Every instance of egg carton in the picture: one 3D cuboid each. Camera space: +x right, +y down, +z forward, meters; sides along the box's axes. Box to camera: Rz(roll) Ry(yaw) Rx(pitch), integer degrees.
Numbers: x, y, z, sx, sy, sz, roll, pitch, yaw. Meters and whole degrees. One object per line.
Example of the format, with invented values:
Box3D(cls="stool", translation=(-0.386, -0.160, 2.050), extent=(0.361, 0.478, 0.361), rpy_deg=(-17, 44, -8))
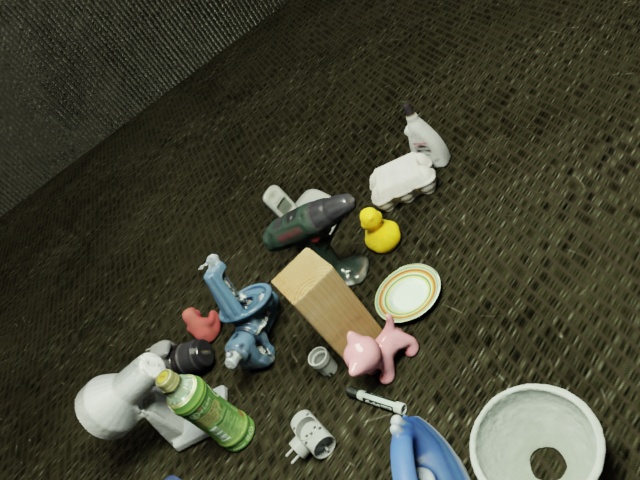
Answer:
Box3D(cls="egg carton", translation=(0.181, -0.129, 1.256), extent=(0.150, 0.070, 0.107), rpy_deg=(-24, 39, 18))

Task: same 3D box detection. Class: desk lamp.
Box3D(cls="desk lamp", translation=(-0.316, 0.306, 1.084), extent=(0.203, 0.214, 0.117), rpy_deg=(-29, 38, 12))

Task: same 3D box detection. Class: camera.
Box3D(cls="camera", translation=(-0.302, 0.266, 1.210), extent=(0.136, 0.101, 0.143), rpy_deg=(-22, 39, 20))

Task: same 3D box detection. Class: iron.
Box3D(cls="iron", translation=(0.129, 0.321, 0.759), extent=(0.118, 0.142, 0.258), rpy_deg=(-27, 38, 15))

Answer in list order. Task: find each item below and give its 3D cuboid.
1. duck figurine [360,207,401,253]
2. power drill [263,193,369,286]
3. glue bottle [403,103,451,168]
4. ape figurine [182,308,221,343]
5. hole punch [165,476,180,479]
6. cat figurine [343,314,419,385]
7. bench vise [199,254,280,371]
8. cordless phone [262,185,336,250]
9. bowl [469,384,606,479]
Box3D(cls="duck figurine", translation=(0.116, -0.028, 1.188), extent=(0.077, 0.086, 0.104), rpy_deg=(-36, 37, 3))
Box3D(cls="power drill", translation=(0.010, 0.004, 1.139), extent=(0.229, 0.209, 0.075), rpy_deg=(-13, 43, 29))
Box3D(cls="glue bottle", translation=(0.219, -0.228, 1.243), extent=(0.077, 0.174, 0.037), rpy_deg=(0, 51, 39))
Box3D(cls="ape figurine", translation=(-0.269, 0.184, 1.278), extent=(0.077, 0.092, 0.076), rpy_deg=(-20, 40, 23))
Box3D(cls="hole punch", translation=(-0.229, 0.461, 0.950), extent=(0.100, 0.091, 0.109), rpy_deg=(3, 53, 42))
Box3D(cls="cat figurine", translation=(0.091, 0.181, 0.960), extent=(0.128, 0.118, 0.067), rpy_deg=(-49, 38, -14))
Box3D(cls="bench vise", translation=(-0.154, 0.139, 1.123), extent=(0.121, 0.220, 0.207), rpy_deg=(-29, 38, 12))
Box3D(cls="cordless phone", translation=(-0.042, -0.075, 1.287), extent=(0.093, 0.186, 0.148), rpy_deg=(2, 52, 41))
Box3D(cls="bowl", translation=(0.283, 0.276, 0.736), extent=(0.167, 0.075, 0.167), rpy_deg=(-22, 39, 20))
